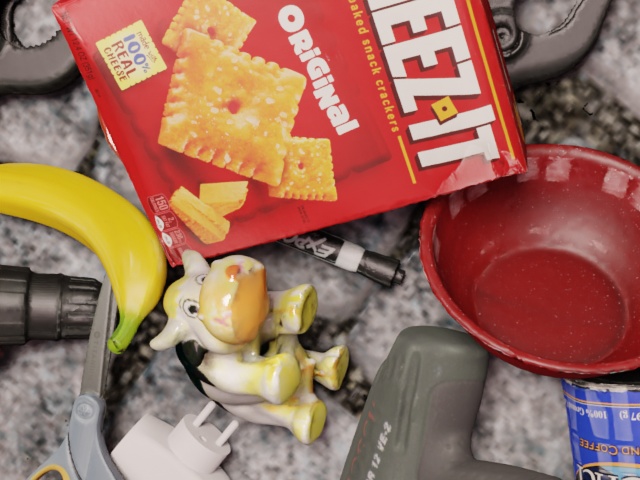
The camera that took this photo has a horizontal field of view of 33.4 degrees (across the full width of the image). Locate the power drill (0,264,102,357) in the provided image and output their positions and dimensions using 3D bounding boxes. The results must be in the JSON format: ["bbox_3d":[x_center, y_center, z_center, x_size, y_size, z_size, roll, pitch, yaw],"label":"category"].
[{"bbox_3d":[-0.226,0.106,0.681,0.184,0.057,0.188,3,99,-9],"label":"power drill"}]

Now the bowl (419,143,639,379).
[{"bbox_3d":[0.134,0.021,0.599,0.162,0.162,0.055,10,140,8],"label":"bowl"}]

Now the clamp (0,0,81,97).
[{"bbox_3d":[-0.217,-0.135,0.673,0.210,0.036,0.164,-28,90,9],"label":"clamp"}]

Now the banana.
[{"bbox_3d":[-0.148,-0.008,0.645,0.198,0.069,0.037,36,143,38],"label":"banana"}]

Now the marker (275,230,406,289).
[{"bbox_3d":[-0.004,0.001,0.662,0.121,0.020,0.020,22,99,6],"label":"marker"}]

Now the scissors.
[{"bbox_3d":[-0.128,0.119,0.652,0.096,0.016,0.202,26,94,13],"label":"scissors"}]

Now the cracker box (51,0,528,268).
[{"bbox_3d":[-0.011,-0.090,0.579,0.214,0.072,0.164,-15,113,14],"label":"cracker box"}]

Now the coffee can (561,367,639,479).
[{"bbox_3d":[0.196,0.137,0.602,0.103,0.102,0.140,-7,95,10],"label":"coffee can"}]

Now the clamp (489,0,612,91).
[{"bbox_3d":[0.105,-0.108,0.625,0.171,0.039,0.120,-24,104,12],"label":"clamp"}]
